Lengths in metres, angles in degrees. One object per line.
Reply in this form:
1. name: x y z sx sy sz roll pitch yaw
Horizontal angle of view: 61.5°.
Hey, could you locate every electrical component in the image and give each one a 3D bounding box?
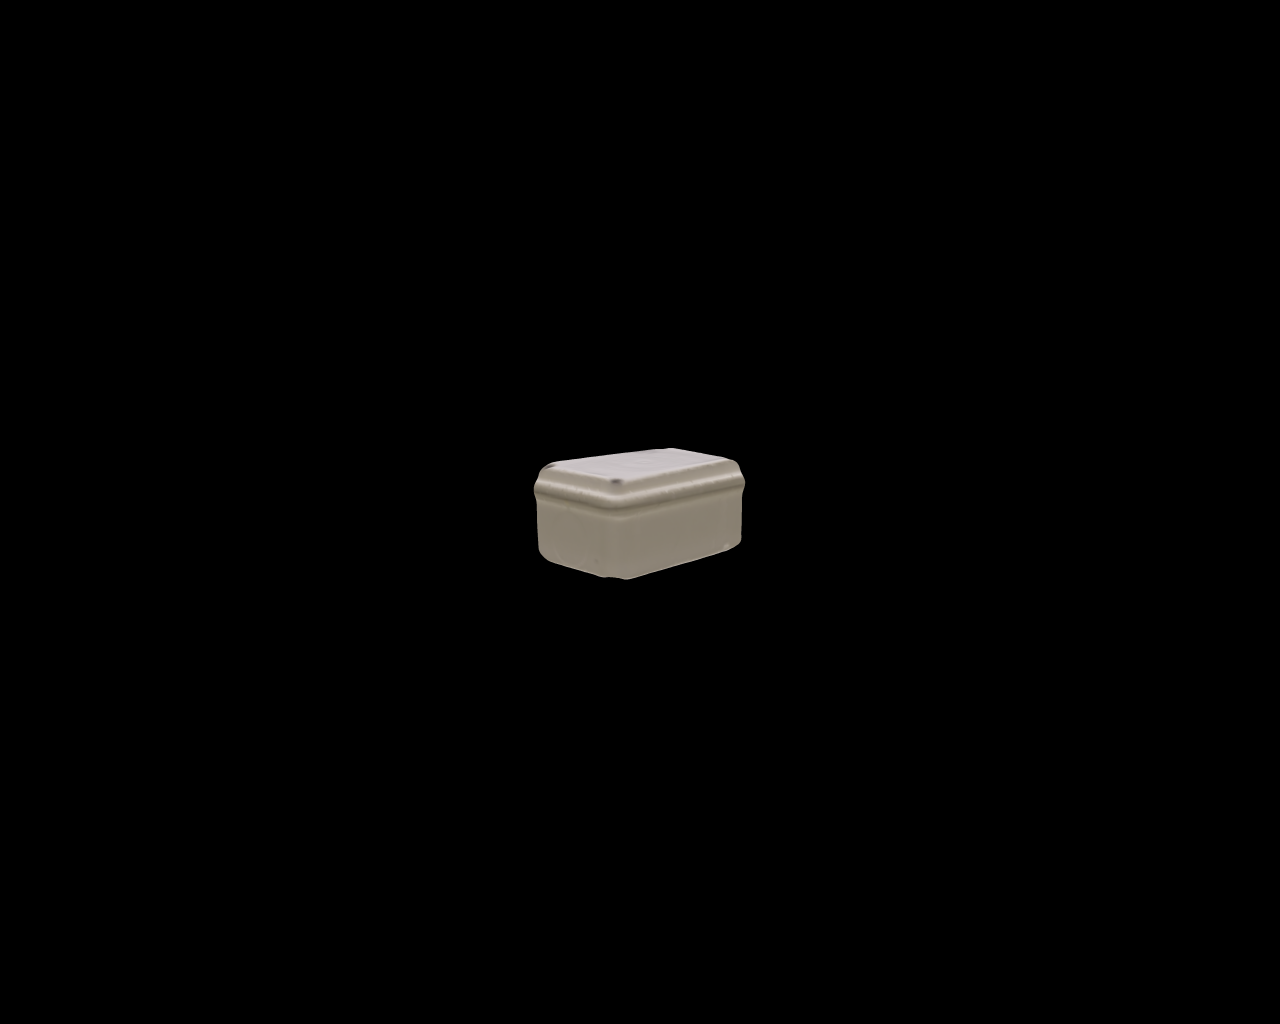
1. electrical component: 0.001 -0.003 0.650 0.113 0.057 0.078 -11 17 -42
